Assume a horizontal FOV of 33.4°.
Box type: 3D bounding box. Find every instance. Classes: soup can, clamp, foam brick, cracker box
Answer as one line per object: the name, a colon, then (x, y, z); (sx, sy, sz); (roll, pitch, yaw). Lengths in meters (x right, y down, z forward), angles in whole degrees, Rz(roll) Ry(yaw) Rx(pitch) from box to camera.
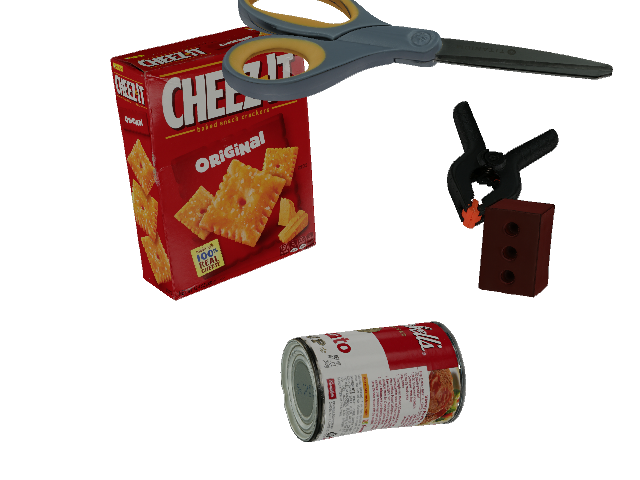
soup can: (0.032, 0.091, 0.688); (0.102, 0.068, 0.069); (-4, 2, -22)
clamp: (0.176, -0.086, 1.159); (0.120, 0.039, 0.171); (22, 49, 19)
foam brick: (0.175, 0.006, 0.953); (0.053, 0.078, 0.051); (8, 16, 24)
cracker box: (-0.089, -0.073, 0.968); (0.163, 0.214, 0.072); (-20, 31, -31)

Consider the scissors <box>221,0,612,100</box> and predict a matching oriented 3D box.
scissors: (0.036, -0.089, 0.546); (0.202, 0.096, 0.016); (23, -33, 21)
